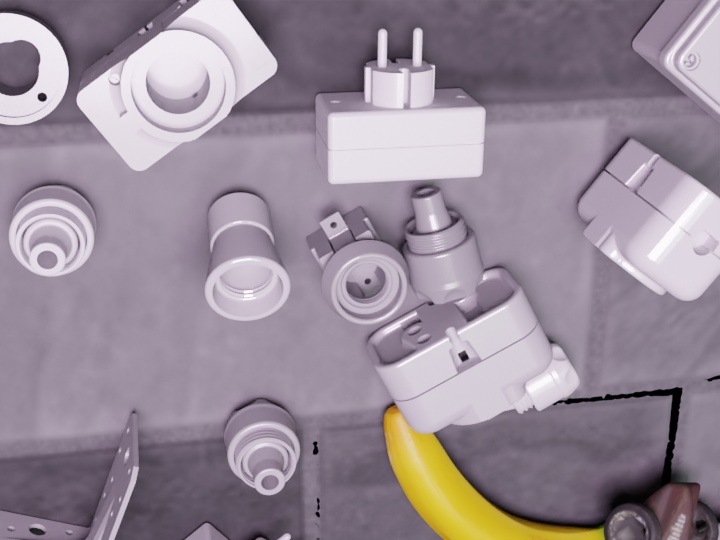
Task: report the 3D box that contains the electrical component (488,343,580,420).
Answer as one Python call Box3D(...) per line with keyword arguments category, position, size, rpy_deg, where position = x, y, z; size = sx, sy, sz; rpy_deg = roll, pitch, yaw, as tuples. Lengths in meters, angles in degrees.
Box3D(category="electrical component", position=(0.102, 0.072, 0.661), size=(0.061, 0.035, 0.035), rpy_deg=(-31, 115, 5))

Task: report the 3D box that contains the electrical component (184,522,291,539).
Box3D(category="electrical component", position=(-0.066, 0.193, 0.670), size=(0.076, 0.047, 0.083), rpy_deg=(-40, 114, 6))

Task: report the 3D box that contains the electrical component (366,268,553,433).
Box3D(category="electrical component", position=(0.060, 0.050, 0.631), size=(0.095, 0.053, 0.059), rpy_deg=(-29, 112, 1))

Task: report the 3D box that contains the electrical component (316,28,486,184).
Box3D(category="electrical component", position=(0.021, -0.090, 0.569), size=(0.083, 0.047, 0.075), rpy_deg=(-4, 113, -10))

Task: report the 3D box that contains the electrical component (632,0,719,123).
Box3D(category="electrical component", position=(0.228, -0.130, 0.589), size=(0.109, 0.056, 0.108), rpy_deg=(33, 103, -22))

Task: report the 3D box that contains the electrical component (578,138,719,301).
Box3D(category="electrical component", position=(0.165, -0.026, 0.599), size=(0.054, 0.095, 0.059), rpy_deg=(33, 103, -22))

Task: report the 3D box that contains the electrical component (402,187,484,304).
Box3D(category="electrical component", position=(0.044, -0.016, 0.608), size=(0.043, 0.043, 0.062), rpy_deg=(-18, 113, -4))

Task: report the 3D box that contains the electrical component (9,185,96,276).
Box3D(category="electrical component", position=(-0.159, -0.017, 0.555), size=(0.043, 0.062, 0.043), rpy_deg=(-4, 113, -10))

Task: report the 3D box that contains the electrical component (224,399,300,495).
Box3D(category="electrical component", position=(-0.056, 0.107, 0.628), size=(0.043, 0.062, 0.043), rpy_deg=(-4, 113, -10))

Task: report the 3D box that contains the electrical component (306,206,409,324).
Box3D(category="electrical component", position=(0.000, 0.000, 0.598), size=(0.048, 0.055, 0.066), rpy_deg=(-30, 115, 2))

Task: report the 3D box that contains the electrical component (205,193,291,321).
Box3D(category="electrical component", position=(-0.063, -0.010, 0.575), size=(0.044, 0.065, 0.044), rpy_deg=(-6, 132, -7))

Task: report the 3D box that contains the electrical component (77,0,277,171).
Box3D(category="electrical component", position=(-0.092, -0.098, 0.538), size=(0.089, 0.055, 0.050), rpy_deg=(-36, 115, 5))
